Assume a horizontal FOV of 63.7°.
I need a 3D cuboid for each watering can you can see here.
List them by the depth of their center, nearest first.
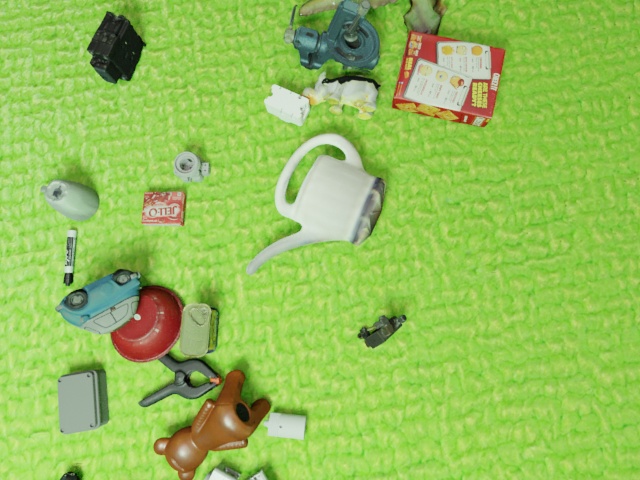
[{"bbox_3d":[0.003,-0.054,1.065,0.225,0.103,0.351,23,79,6],"label":"watering can"}]

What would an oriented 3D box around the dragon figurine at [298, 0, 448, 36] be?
[{"bbox_3d":[0.178,-0.553,1.182,0.409,0.122,0.243,-35,86,4],"label":"dragon figurine"}]
